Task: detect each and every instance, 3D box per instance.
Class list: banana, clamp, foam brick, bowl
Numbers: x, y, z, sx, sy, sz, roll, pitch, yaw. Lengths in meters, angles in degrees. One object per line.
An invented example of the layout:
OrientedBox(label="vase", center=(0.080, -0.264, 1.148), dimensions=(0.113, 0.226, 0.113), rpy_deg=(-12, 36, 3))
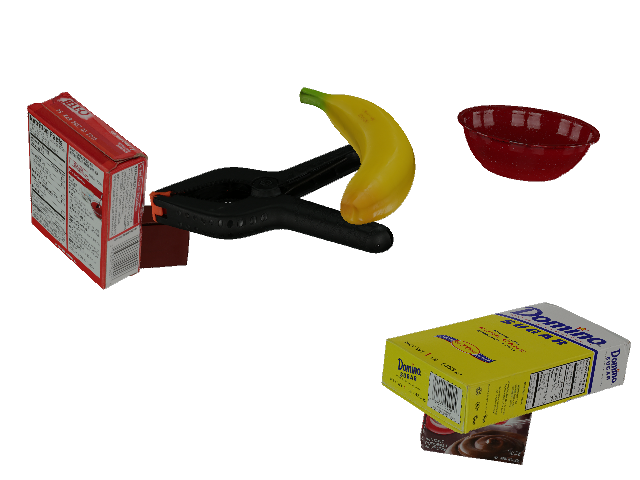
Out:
OrientedBox(label="banana", center=(0.032, -0.059, 0.745), dimensions=(0.069, 0.037, 0.198), rpy_deg=(-4, 29, -8))
OrientedBox(label="clamp", center=(-0.042, -0.041, 0.939), dimensions=(0.210, 0.036, 0.164), rpy_deg=(0, 32, 3))
OrientedBox(label="foam brick", center=(-0.181, -0.005, 1.127), dimensions=(0.078, 0.051, 0.053), rpy_deg=(-3, 23, -17))
OrientedBox(label="bowl", center=(0.234, -0.108, 1.223), dimensions=(0.162, 0.055, 0.162), rpy_deg=(5, 23, -2))

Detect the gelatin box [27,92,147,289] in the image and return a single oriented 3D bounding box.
OrientedBox(label="gelatin box", center=(-0.133, -0.028, 0.608), dimensions=(0.073, 0.089, 0.030), rpy_deg=(37, 45, 28))

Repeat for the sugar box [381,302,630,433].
OrientedBox(label="sugar box", center=(0.144, 0.093, 0.821), dimensions=(0.175, 0.048, 0.093), rpy_deg=(-12, 25, -34))

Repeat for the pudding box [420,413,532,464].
OrientedBox(label="pudding box", center=(0.170, 0.188, 1.157), dimensions=(0.113, 0.090, 0.039), rpy_deg=(7, 21, 3))
